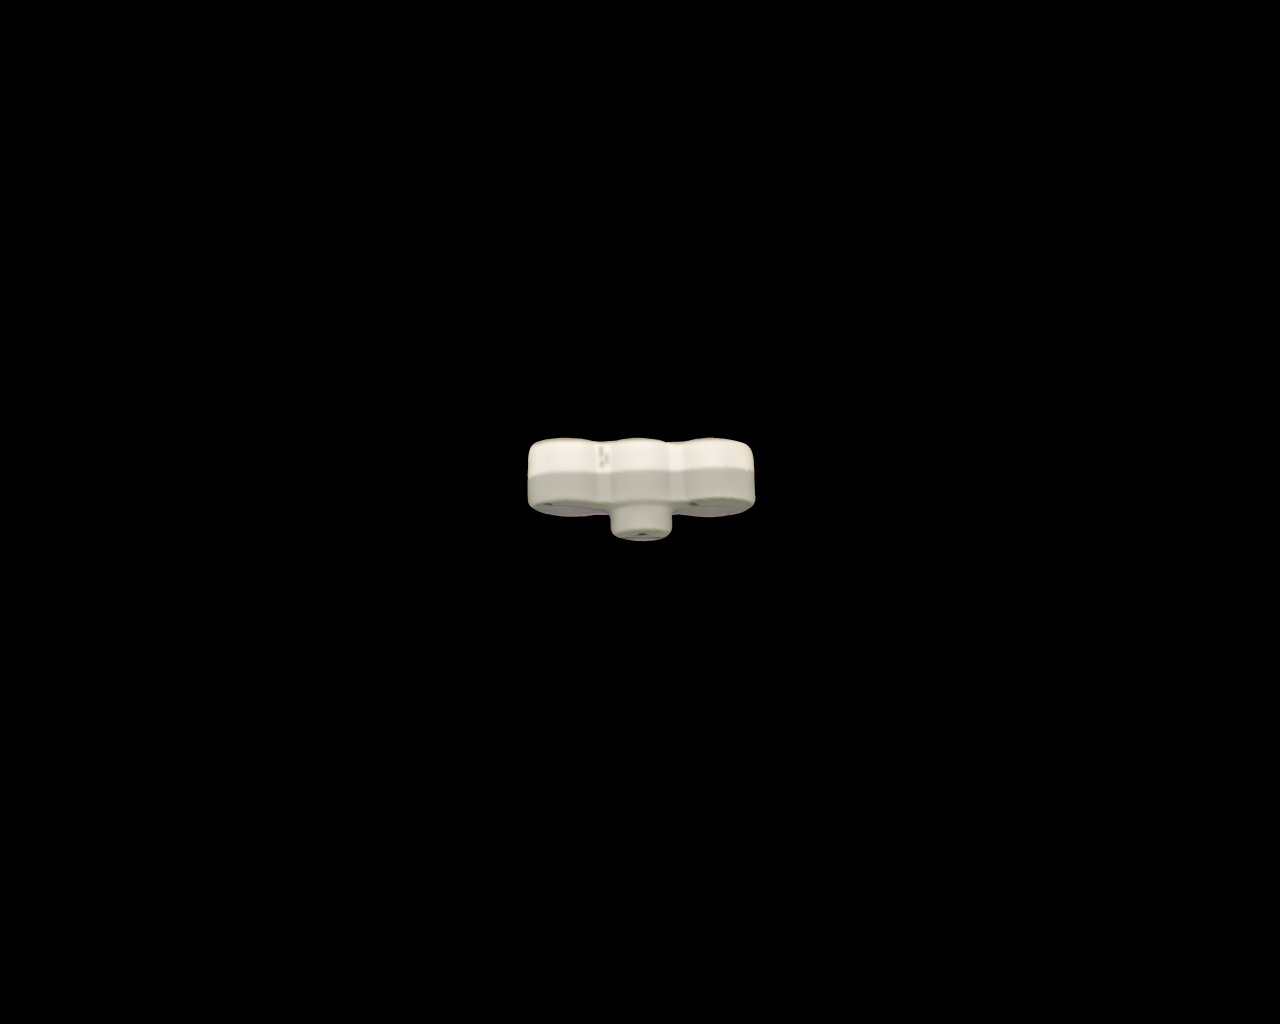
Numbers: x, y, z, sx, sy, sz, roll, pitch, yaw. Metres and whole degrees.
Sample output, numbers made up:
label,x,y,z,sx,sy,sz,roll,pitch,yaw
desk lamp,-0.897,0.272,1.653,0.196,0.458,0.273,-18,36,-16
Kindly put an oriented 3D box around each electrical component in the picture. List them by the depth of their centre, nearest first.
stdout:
label,x,y,z,sx,sy,sz,roll,pitch,yaw
electrical component,0.001,-0.003,0.650,0.138,0.074,0.052,0,-13,0
